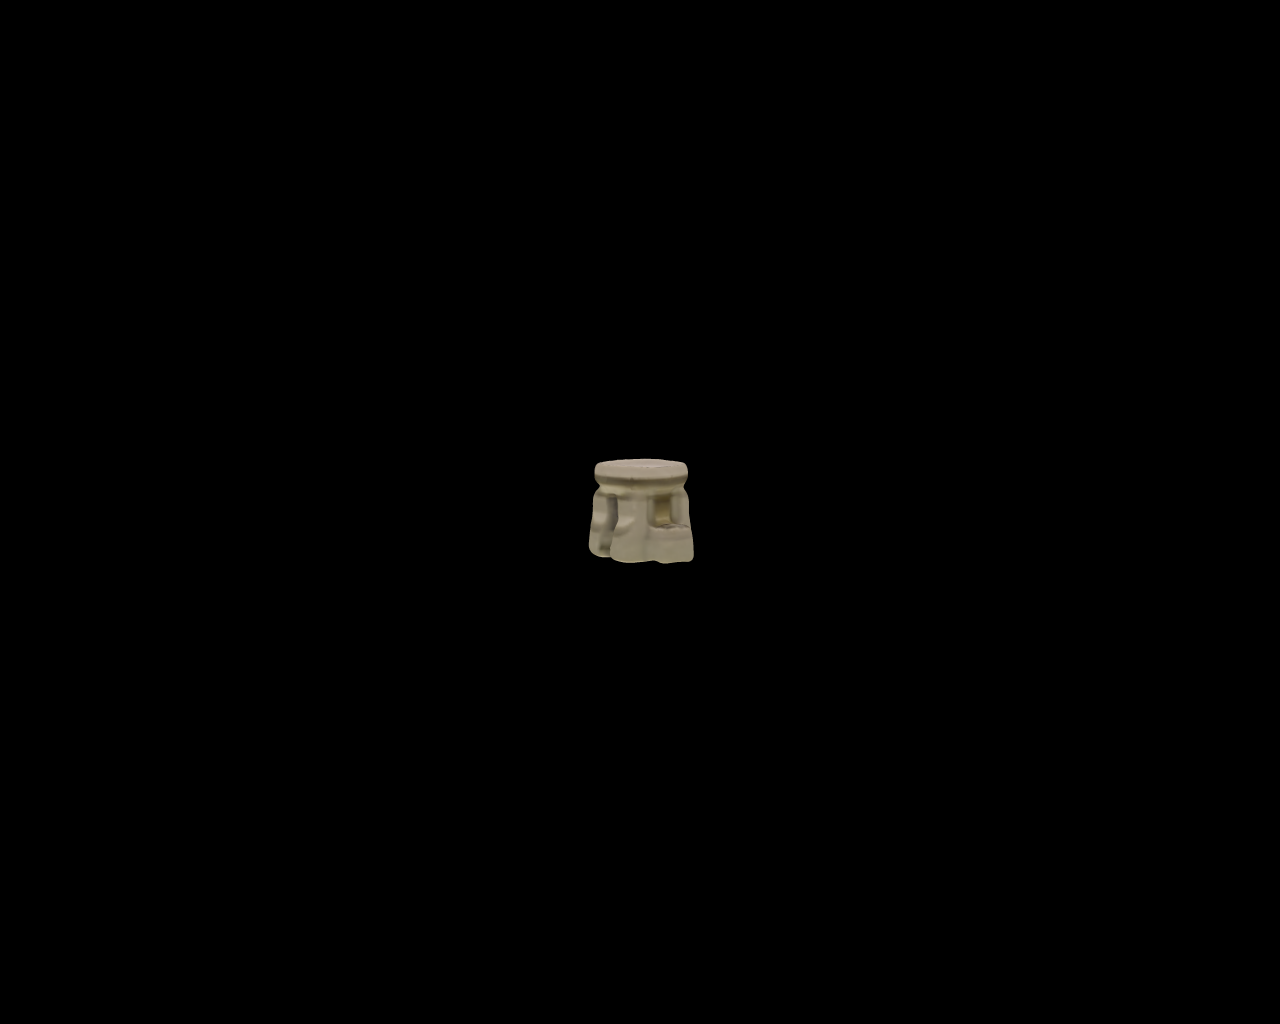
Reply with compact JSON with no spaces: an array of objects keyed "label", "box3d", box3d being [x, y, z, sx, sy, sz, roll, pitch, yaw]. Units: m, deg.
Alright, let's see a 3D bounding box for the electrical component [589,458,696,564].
[{"label":"electrical component","box3d":[0.001,-0.003,0.650,0.058,0.057,0.078,-5,9,-35]}]
